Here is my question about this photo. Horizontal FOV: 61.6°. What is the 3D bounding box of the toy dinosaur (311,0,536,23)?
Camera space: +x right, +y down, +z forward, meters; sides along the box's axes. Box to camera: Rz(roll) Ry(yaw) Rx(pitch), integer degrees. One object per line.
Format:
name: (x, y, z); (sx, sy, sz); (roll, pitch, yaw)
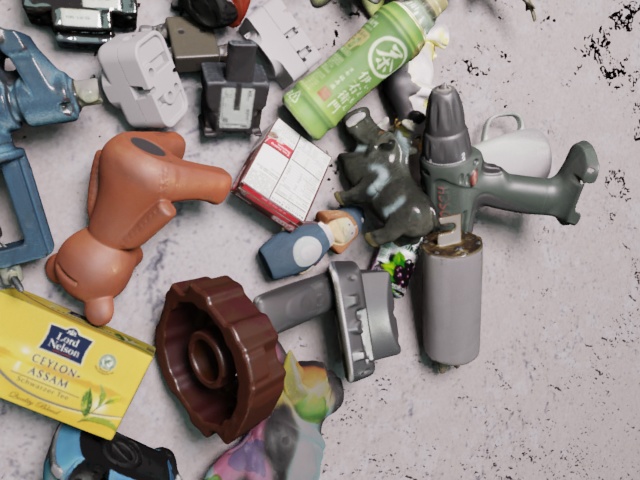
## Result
toy dinosaur: (0.072, -0.384, 0.665); (0.471, 0.105, 0.198); (7, 98, -11)

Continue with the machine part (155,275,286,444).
machine part: (-0.111, 0.125, 0.582); (0.056, 0.179, 0.179); (-16, 99, -44)

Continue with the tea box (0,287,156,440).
tea box: (-0.274, 0.128, 0.570); (0.169, 0.068, 0.098); (25, 83, -11)

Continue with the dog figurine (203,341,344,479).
dog figurine: (-0.062, 0.236, 0.644); (0.191, 0.108, 0.219); (-2, 89, -17)

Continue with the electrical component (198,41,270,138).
electrical component: (-0.098, -0.174, 0.605); (0.075, 0.048, 0.119); (-7, 136, -17)

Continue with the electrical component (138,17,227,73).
electrical component: (-0.150, -0.215, 0.623); (0.102, 0.045, 0.078); (-16, 70, -21)

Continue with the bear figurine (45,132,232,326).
bear figurine: (-0.204, -0.014, 0.586); (0.132, 0.120, 0.195); (-10, 131, -59)

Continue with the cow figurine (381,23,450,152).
cow figurine: (0.119, -0.194, 0.704); (0.098, 0.068, 0.167); (-3, 91, -14)

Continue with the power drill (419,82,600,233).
power drill: (0.229, -0.084, 0.673); (0.207, 0.086, 0.231); (-2, 129, 0)

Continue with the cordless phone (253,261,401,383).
cordless phone: (0.004, 0.106, 0.633); (0.184, 0.089, 0.146); (-14, 98, -45)

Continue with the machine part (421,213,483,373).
machine part: (0.173, 0.076, 0.705); (0.079, 0.079, 0.242); (-16, 118, -18)

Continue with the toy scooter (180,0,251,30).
toy scooter: (-0.120, -0.333, 0.582); (0.135, 0.075, 0.183); (-57, 131, -30)

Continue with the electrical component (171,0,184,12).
electrical component: (-0.170, -0.316, 0.620); (0.063, 0.021, 0.094); (14, 89, -19)

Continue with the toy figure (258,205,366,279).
toy figure: (-0.002, -0.001, 0.679); (0.154, 0.058, 0.064); (-27, 140, -18)

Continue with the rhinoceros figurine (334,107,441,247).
rhinoceros figurine: (0.076, -0.079, 0.662); (0.073, 0.112, 0.190); (-1, 55, -43)

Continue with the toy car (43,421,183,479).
toy car: (-0.235, 0.272, 0.589); (0.161, 0.109, 0.103); (36, 95, -27)

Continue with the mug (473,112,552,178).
mug: (0.253, -0.121, 0.751); (0.107, 0.081, 0.109); (-11, 100, -11)

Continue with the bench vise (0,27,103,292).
bench vise: (-0.313, -0.075, 0.529); (0.224, 0.129, 0.240); (-16, 109, -23)

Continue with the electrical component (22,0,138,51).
electrical component: (-0.256, -0.274, 0.573); (0.115, 0.058, 0.134); (-2, 94, -18)
